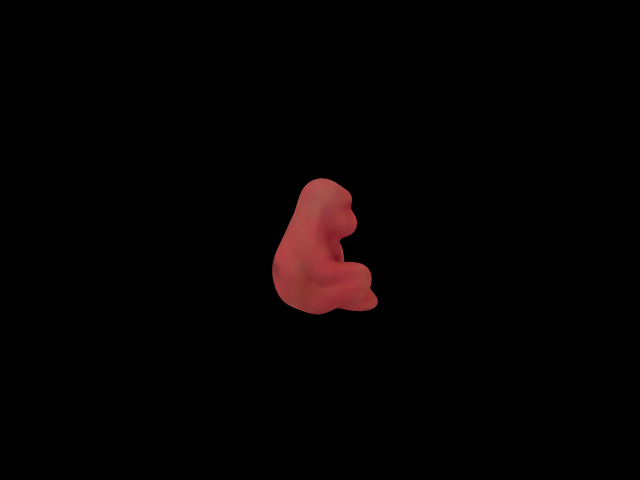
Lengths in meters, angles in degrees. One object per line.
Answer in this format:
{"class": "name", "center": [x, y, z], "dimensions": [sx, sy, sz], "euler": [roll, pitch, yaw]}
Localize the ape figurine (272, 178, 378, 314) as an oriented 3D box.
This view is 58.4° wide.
{"class": "ape figurine", "center": [0.004, 0.001, 0.400], "dimensions": [0.076, 0.092, 0.077], "euler": [0, 32, 0]}
